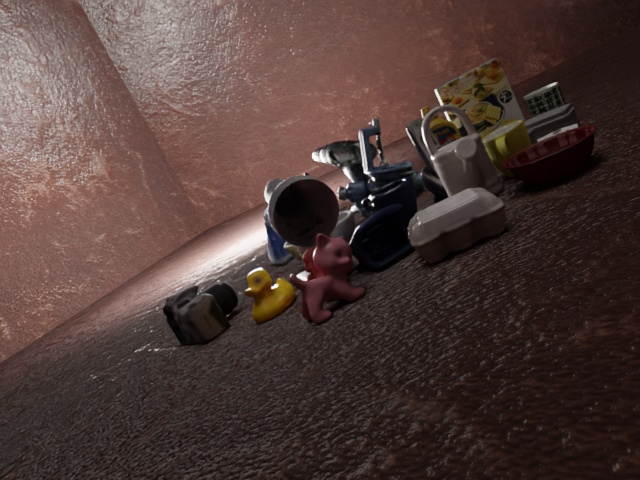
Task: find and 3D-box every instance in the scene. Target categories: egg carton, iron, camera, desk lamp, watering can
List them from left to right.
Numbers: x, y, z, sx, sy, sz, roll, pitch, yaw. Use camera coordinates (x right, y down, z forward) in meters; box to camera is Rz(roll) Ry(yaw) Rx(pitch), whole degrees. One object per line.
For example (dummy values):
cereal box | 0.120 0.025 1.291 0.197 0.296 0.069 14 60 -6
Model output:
camera | -0.231 0.133 1.147 0.137 0.101 0.142 -34 12 -34
iron | -0.110 -0.028 1.526 0.118 0.141 0.258 -26 10 9
desk lamp | -0.027 -0.017 1.044 0.118 0.214 0.203 -30 10 -12
egg carton | 0.209 -0.026 0.883 0.150 0.069 0.107 -26 10 8
watering can | 0.263 -0.162 1.073 0.101 0.194 0.172 -30 11 -16

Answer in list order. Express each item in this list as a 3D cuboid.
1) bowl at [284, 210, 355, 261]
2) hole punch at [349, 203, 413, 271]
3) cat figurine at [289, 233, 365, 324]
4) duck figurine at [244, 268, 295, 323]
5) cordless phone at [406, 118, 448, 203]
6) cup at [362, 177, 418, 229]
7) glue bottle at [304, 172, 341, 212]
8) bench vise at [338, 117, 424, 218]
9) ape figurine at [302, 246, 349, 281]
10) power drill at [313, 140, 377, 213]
bowl | 0.011 0.004 1.236 0.167 0.075 0.167 -26 10 5
hole punch | 0.101 -0.006 1.005 0.109 0.091 0.101 -31 11 -19
cat figurine | 0.009 0.049 0.892 0.128 0.118 0.067 -32 11 -25
duck figurine | -0.098 0.091 1.050 0.077 0.086 0.105 -19 13 38
cordless phone | 0.264 -0.185 1.208 0.148 0.185 0.094 -35 12 -35
cup | 0.147 -0.061 1.153 0.117 0.095 0.092 -21 12 33
glue bottle | 0.003 -0.099 1.498 0.037 0.173 0.078 -17 14 44
bench vise | 0.131 -0.176 1.414 0.207 0.220 0.121 -29 10 -8
ape figurine | 0.002 0.054 0.961 0.076 0.092 0.077 -27 10 0
power drill | 0.088 -0.186 1.613 0.076 0.208 0.229 -35 12 -35
